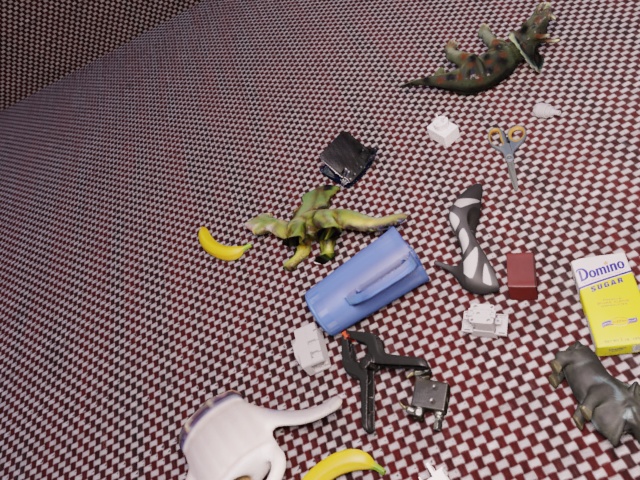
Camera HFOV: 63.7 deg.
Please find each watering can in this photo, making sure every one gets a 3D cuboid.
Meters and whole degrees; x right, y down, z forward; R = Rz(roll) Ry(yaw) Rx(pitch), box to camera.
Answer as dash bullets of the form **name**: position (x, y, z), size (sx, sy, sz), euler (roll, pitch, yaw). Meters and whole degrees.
- **watering can**: position (-0.132, 0.370, 0.965), size (0.227, 0.350, 0.102), euler (37, -13, 42)

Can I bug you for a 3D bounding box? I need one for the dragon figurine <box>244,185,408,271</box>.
- **dragon figurine**: position (0.004, -0.063, 1.253), size (0.409, 0.249, 0.119), euler (-15, -49, 13)
